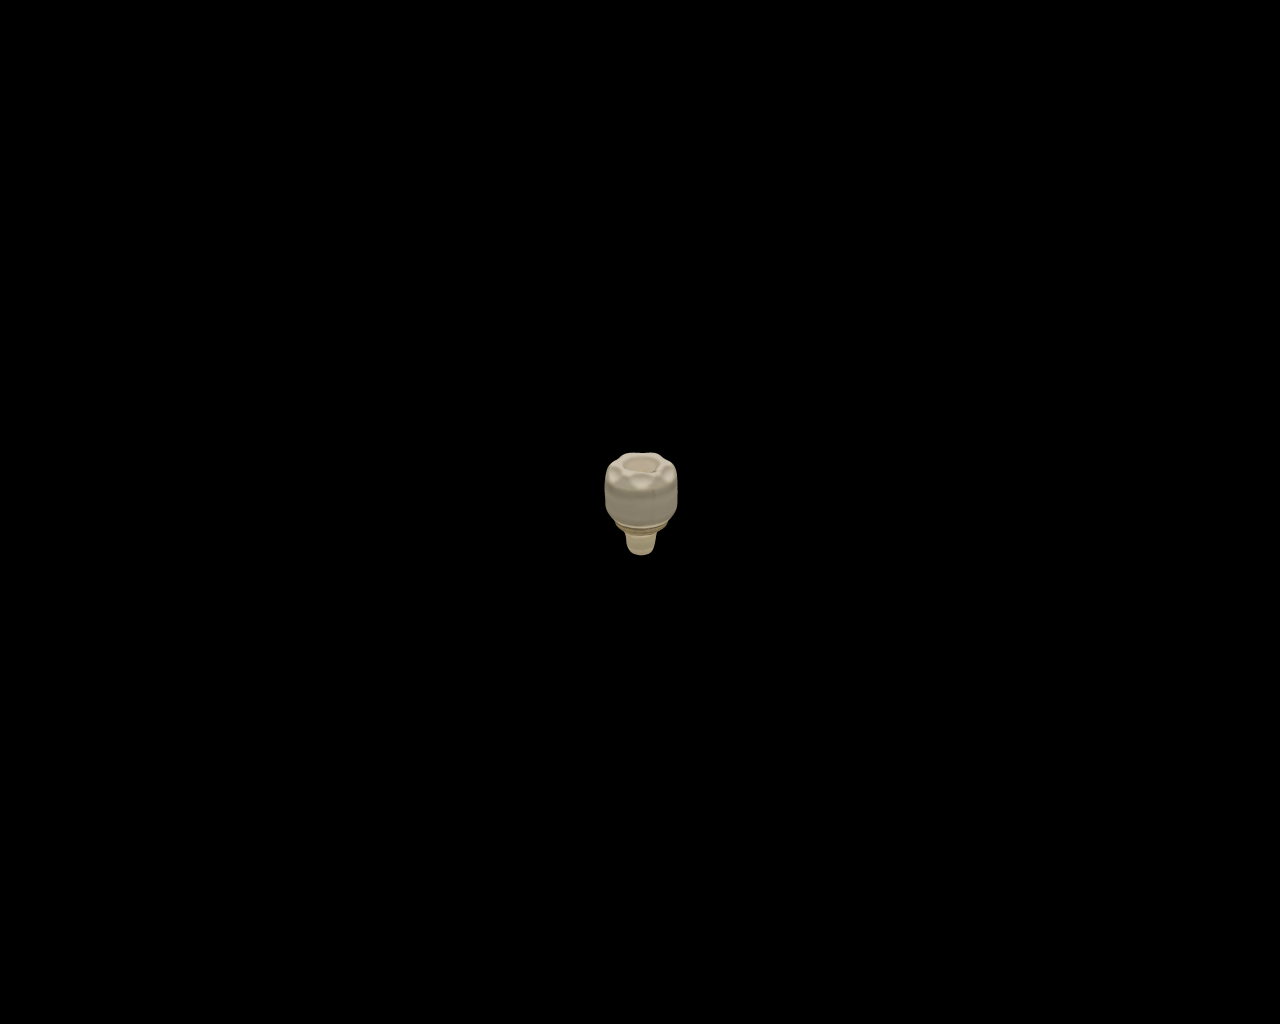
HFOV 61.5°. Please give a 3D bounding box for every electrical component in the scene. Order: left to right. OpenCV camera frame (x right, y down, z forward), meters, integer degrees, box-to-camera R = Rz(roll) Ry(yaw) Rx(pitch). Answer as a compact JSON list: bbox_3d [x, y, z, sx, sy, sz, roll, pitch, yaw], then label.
[{"bbox_3d":[0.001,-0.003,0.650,0.043,0.062,0.043,0,26,0],"label":"electrical component"}]
